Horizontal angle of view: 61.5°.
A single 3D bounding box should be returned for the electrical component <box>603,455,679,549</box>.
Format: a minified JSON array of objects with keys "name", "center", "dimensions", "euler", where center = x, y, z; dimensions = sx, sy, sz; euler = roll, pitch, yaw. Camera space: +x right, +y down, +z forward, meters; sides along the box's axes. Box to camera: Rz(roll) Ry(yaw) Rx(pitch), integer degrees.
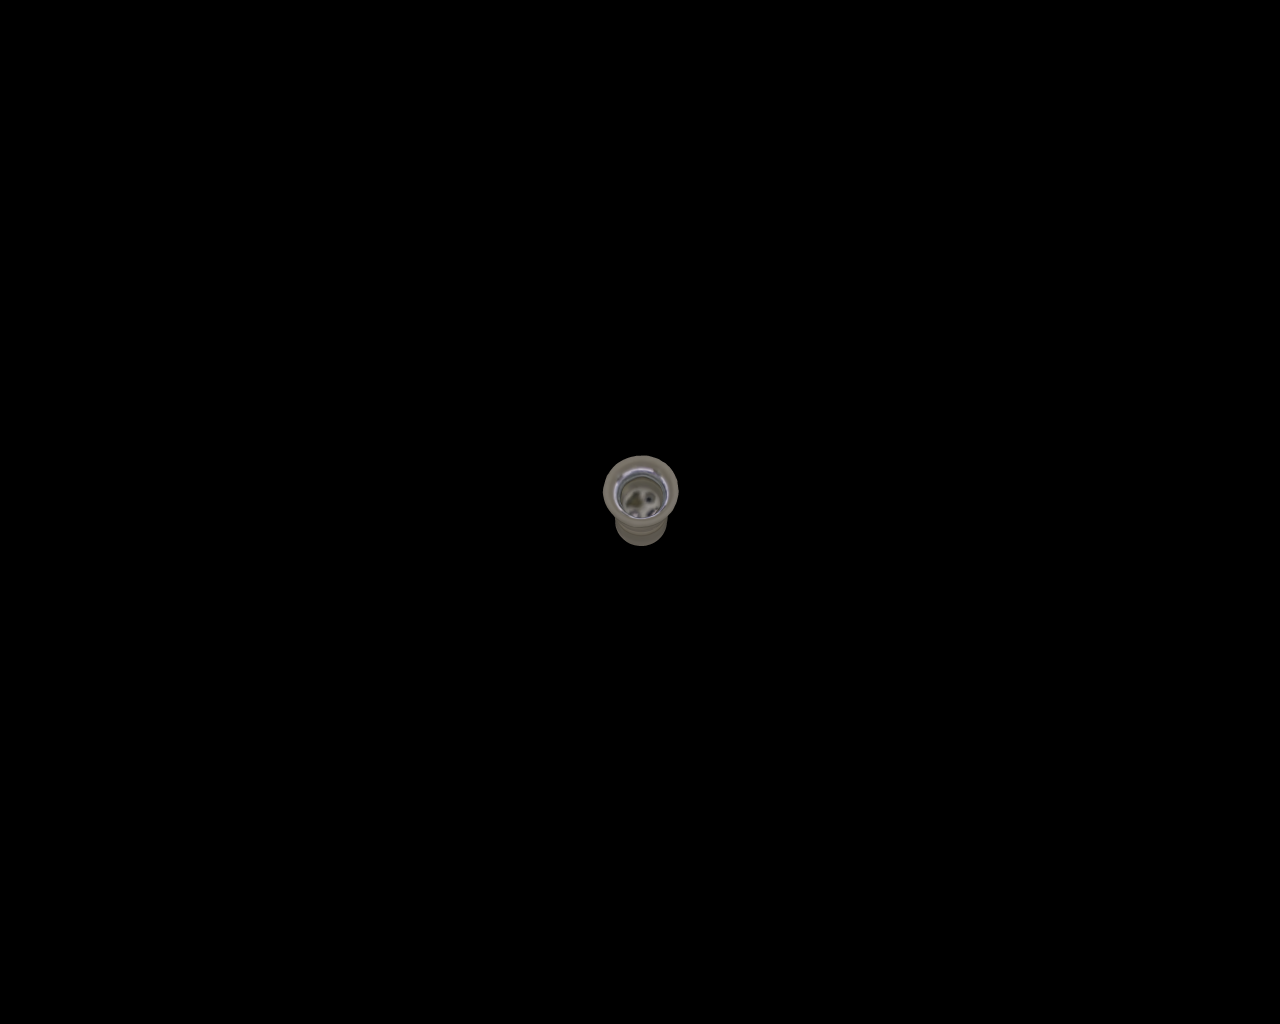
[{"name":"electrical component","center":[0.001,-0.003,0.650],"dimensions":[0.044,0.044,0.065],"euler":[0,-19,0]}]
